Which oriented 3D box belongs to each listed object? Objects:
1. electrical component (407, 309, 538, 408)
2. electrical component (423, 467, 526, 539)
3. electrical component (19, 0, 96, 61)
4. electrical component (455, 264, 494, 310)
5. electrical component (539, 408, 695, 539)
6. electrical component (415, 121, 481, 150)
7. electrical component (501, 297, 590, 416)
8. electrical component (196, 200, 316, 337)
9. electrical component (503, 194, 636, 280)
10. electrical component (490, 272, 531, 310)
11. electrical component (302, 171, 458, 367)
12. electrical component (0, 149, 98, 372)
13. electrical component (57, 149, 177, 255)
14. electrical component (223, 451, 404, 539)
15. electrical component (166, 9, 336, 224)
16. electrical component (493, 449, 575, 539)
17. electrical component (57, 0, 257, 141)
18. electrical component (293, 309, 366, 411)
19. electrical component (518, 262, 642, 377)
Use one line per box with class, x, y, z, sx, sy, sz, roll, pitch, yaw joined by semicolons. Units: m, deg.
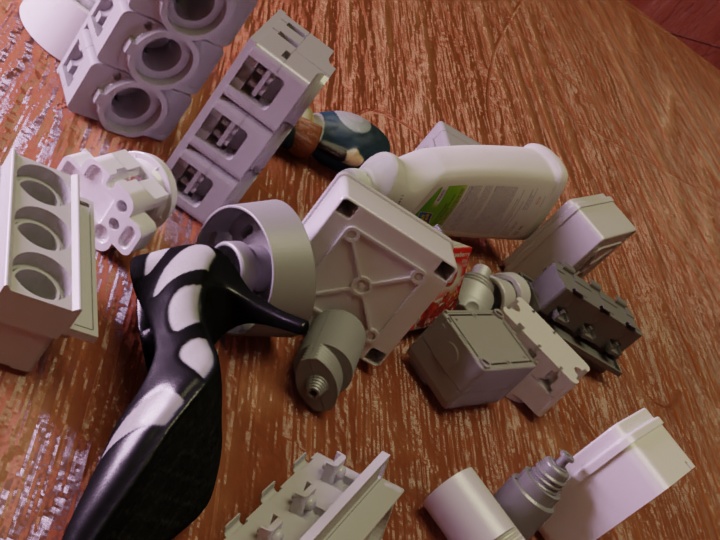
electrical component;0.094;0.074;0.885;0.096;0.061;0.061;2;46;-50
electrical component;0.084;0.181;0.739;0.043;0.043;0.081;-5;52;-54
electrical component;-0.224;-0.219;0.910;0.108;0.060;0.108;30;29;-19
electrical component;0.101;0.022;0.972;0.043;0.043;0.062;36;54;-10
electrical component;0.187;0.163;0.819;0.057;0.113;0.078;54;30;17
electrical component;0.097;-0.113;1.157;0.096;0.061;0.061;26;31;-25
electrical component;0.147;0.079;0.951;0.089;0.055;0.050;46;28;10
electrical component;-0.070;0.000;0.754;0.064;0.099;0.099;-3;50;-45
electrical component;0.221;-0.024;1.134;0.056;0.108;0.109;53;30;15
electrical component;0.131;0.025;1.020;0.055;0.045;0.045;-5;52;-54
electrical component;0.000;0.000;0.819;0.109;0.108;0.056;32;21;-17
electrical component;-0.199;-0.005;0.633;0.079;0.063;0.121;22;33;-31
electrical component;-0.165;-0.051;0.749;0.078;0.058;0.057;45;31;9
electrical component;-0.031;0.155;0.611;0.063;0.078;0.121;25;24;16
electrical component;-0.087;-0.115;0.835;0.062;0.150;0.089;36;28;-8
electrical component;0.127;0.163;0.788;0.040;0.078;0.040;37;14;-10
electrical component;-0.159;-0.180;0.840;0.089;0.150;0.061;16;36;-39
electrical component;-0.024;0.066;0.769;0.043;0.043;0.081;37;28;-8
electrical component;0.217;0.046;1.066;0.121;0.063;0.078;29;29;-30
